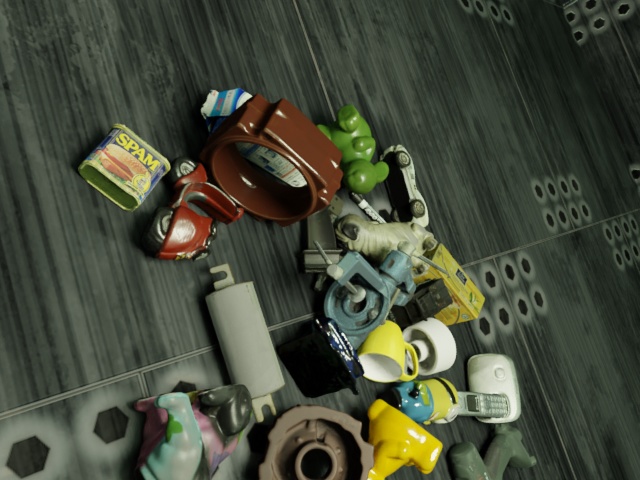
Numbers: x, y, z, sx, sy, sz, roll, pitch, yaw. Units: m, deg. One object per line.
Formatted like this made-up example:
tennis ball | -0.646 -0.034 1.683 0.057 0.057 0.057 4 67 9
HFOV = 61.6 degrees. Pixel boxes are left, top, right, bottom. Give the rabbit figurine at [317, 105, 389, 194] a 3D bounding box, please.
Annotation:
rabbit figurine | 0.066 -0.154 1.087 0.159 0.121 0.170 37 32 -52

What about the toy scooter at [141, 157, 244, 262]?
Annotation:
toy scooter | -0.188 -0.036 0.833 0.135 0.075 0.184 28 52 -24

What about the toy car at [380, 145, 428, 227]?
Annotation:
toy car | 0.185 -0.114 1.201 0.056 0.073 0.201 -6 76 -39

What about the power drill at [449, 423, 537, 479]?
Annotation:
power drill | 0.361 0.495 1.099 0.207 0.086 0.232 -28 89 -37

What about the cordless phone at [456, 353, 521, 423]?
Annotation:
cordless phone | 0.336 0.312 1.148 0.184 0.089 0.146 15 63 -32

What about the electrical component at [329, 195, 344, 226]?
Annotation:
electrical component | 0.019 -0.073 1.071 0.063 0.021 0.094 37 53 -25

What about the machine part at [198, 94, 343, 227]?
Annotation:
machine part | -0.081 -0.120 0.878 0.201 0.201 0.087 39 53 -23

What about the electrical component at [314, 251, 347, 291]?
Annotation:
electrical component | 0.032 0.065 1.012 0.078 0.045 0.102 17 54 -4

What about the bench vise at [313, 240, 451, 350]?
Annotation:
bench vise | 0.083 0.075 0.915 0.129 0.223 0.240 45 1 36

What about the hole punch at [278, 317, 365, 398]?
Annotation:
hole punch | 0.013 0.187 0.895 0.092 0.116 0.142 -33 95 -53

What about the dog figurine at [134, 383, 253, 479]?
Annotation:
dog figurine | -0.167 0.304 0.690 0.191 0.108 0.219 6 72 -43

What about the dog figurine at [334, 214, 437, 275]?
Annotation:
dog figurine | 0.127 -0.013 1.089 0.190 0.121 0.172 38 31 -9

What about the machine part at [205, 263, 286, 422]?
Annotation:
machine part | -0.114 0.152 0.818 0.079 0.079 0.243 -11 79 -44

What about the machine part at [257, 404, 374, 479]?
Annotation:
machine part | -0.008 0.331 0.800 0.179 0.056 0.179 2 78 -10

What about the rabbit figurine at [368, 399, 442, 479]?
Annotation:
rabbit figurine | 0.094 0.363 0.884 0.162 0.122 0.173 38 77 -12

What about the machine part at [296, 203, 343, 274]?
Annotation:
machine part | -0.002 -0.003 0.992 0.084 0.039 0.139 -1 68 -4

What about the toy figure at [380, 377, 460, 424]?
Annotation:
toy figure | 0.195 0.304 1.024 0.180 0.082 0.089 15 67 -33

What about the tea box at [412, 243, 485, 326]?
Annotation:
tea box | 0.265 0.099 1.163 0.169 0.098 0.068 50 48 -16

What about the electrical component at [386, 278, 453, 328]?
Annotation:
electrical component | 0.195 0.126 1.077 0.134 0.115 0.058 -23 90 -43
